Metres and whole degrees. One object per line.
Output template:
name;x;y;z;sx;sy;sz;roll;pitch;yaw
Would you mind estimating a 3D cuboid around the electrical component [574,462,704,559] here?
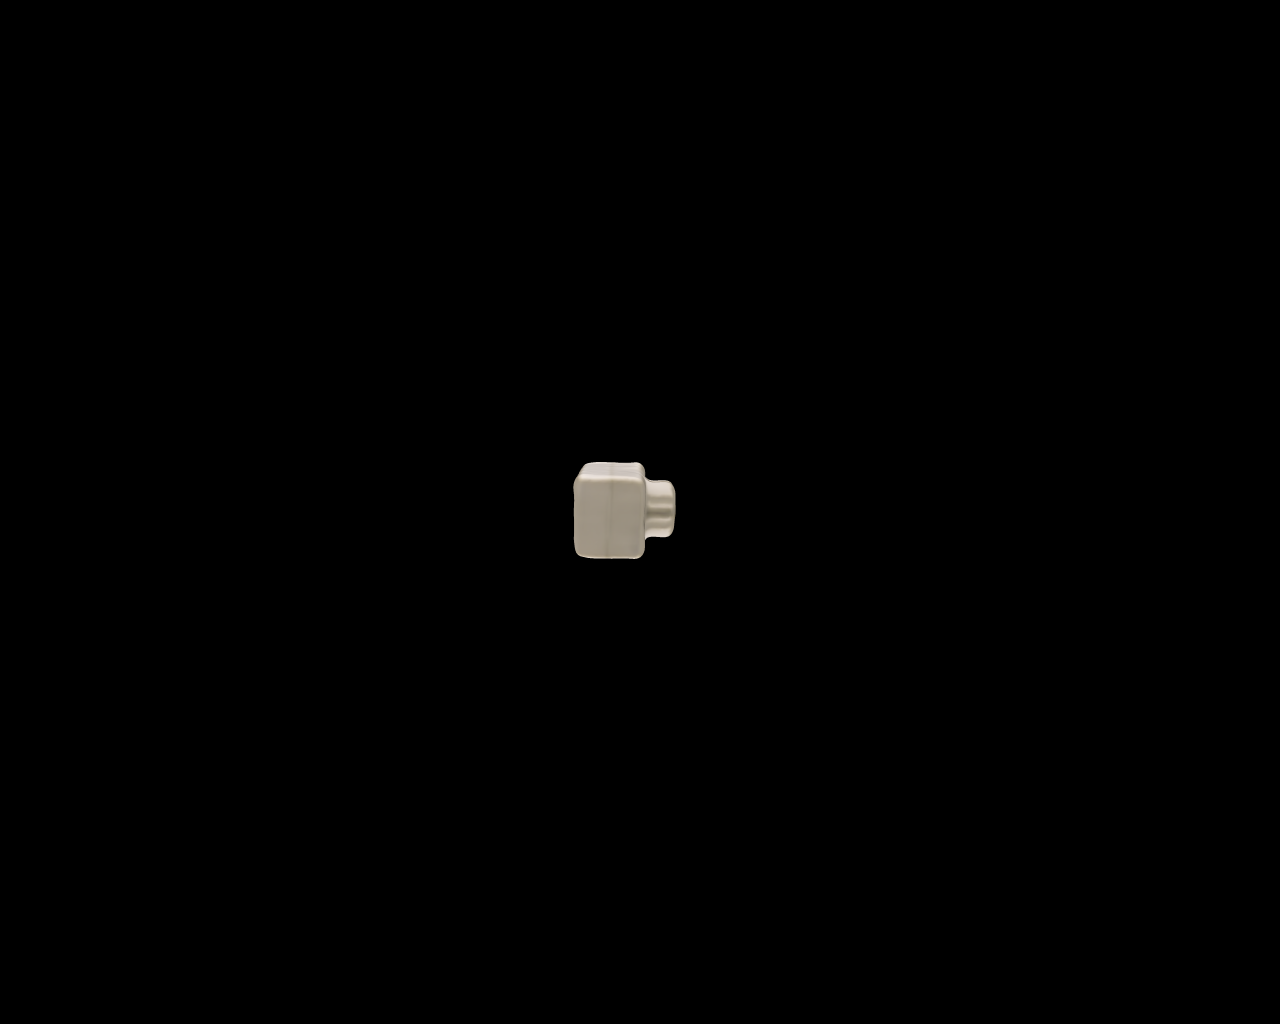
electrical component;0.001;-0.003;0.650;0.076;0.047;0.083;0;9;0
